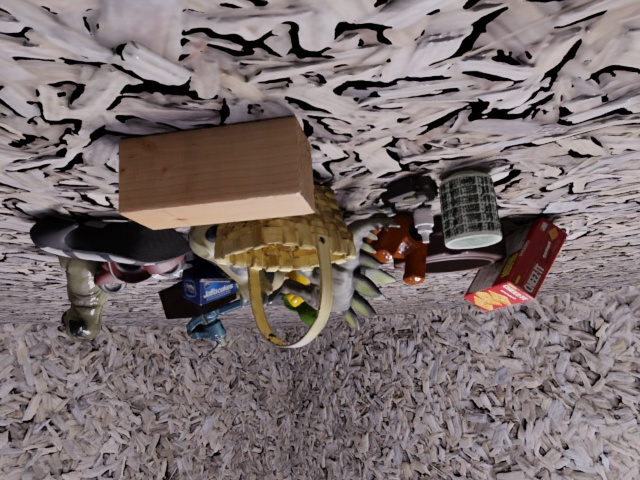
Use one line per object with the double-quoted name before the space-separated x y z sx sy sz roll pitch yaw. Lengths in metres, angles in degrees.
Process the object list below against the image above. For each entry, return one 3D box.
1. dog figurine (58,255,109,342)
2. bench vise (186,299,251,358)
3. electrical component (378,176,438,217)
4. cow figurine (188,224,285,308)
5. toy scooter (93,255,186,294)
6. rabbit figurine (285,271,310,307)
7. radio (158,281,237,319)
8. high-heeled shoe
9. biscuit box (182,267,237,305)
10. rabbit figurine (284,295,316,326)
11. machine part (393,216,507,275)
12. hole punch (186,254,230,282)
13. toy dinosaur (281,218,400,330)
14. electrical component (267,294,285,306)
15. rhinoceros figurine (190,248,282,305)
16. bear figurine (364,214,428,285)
"dog figurine" -0.462 0.099 1.056 0.121 0.190 0.172 -2 165 -7
"bench vise" -0.266 0.179 1.462 0.241 0.223 0.129 -21 178 15
"electrical component" 0.134 -0.065 0.816 0.078 0.045 0.102 11 161 -43
"cow figurine" -0.127 0.027 0.862 0.086 0.127 0.194 -9 145 38
"toy scooter" -0.349 0.026 1.002 0.184 0.075 0.135 -22 137 -4
"rabbit figurine" -0.015 0.061 1.193 0.162 0.122 0.173 -6 148 0
"radio" -0.256 0.113 1.259 0.131 0.073 0.229 -9 -172 31
"high-heeled shoe" -0.361 0.007 0.932 0.248 0.086 0.145 18 156 -42
"biscuit box" -0.201 0.078 1.150 0.059 0.062 0.202 16 -160 34
"rabbit figurine" -0.036 0.137 1.371 0.121 0.170 0.159 8 162 -38
"machine part" 0.263 0.016 1.113 0.201 0.087 0.201 8 162 -38
"hole punch" -0.200 0.024 1.075 0.142 0.092 0.116 -3 -164 -14
"toy dinosaur" 0.034 0.055 0.968 0.199 0.105 0.471 29 156 9
"electrical component" -0.118 0.101 1.318 0.058 0.115 0.134 -5 168 -3
"rhinoceros figurine" -0.153 0.046 0.974 0.190 0.073 0.112 38 160 -2
"bear figurine" 0.108 0.023 1.035 0.120 0.132 0.196 39 142 -25
